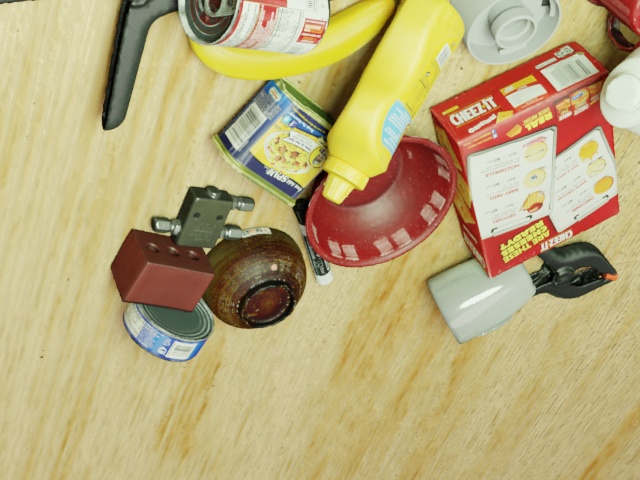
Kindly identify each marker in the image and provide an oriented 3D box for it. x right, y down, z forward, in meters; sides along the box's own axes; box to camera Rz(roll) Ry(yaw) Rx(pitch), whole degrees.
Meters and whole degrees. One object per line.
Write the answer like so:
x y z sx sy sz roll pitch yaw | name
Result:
-0.007 0.001 1.094 0.020 0.020 0.121 -24 136 -6 | marker

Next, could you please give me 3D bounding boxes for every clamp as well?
0.279 0.029 1.261 0.171 0.039 0.120 -8 137 -20 | clamp
-0.144 -0.190 0.826 0.210 0.036 0.164 -36 131 2 | clamp

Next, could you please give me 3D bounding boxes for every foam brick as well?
-0.151 0.029 1.018 0.078 0.053 0.051 12 123 -37 | foam brick

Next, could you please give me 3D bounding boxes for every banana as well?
-0.027 -0.170 0.910 0.197 0.037 0.070 -8 133 -22 | banana

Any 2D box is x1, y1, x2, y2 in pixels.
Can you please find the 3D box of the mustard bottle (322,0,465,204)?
0.056 -0.118 0.930 0.191 0.058 0.096 -61 166 -2 | mustard bottle

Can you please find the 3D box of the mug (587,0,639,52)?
0.301 -0.230 0.998 0.093 0.081 0.117 -7 132 -23 | mug

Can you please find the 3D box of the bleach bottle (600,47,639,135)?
0.317 -0.138 1.023 0.250 0.068 0.103 -17 139 -58 | bleach bottle

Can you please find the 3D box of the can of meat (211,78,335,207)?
-0.033 -0.091 0.967 0.084 0.057 0.102 -45 136 12 | can of meat

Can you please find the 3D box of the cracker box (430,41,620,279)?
0.216 -0.080 1.101 0.164 0.072 0.213 -26 138 -3 | cracker box

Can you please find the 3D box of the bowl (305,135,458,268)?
0.052 -0.050 1.051 0.162 0.055 0.162 -15 135 -16 | bowl

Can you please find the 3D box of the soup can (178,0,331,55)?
-0.049 -0.180 0.826 0.102 0.069 0.069 -3 133 -46 | soup can

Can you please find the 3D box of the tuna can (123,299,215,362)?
-0.148 0.078 1.041 0.086 0.086 0.034 14 123 -37 | tuna can
